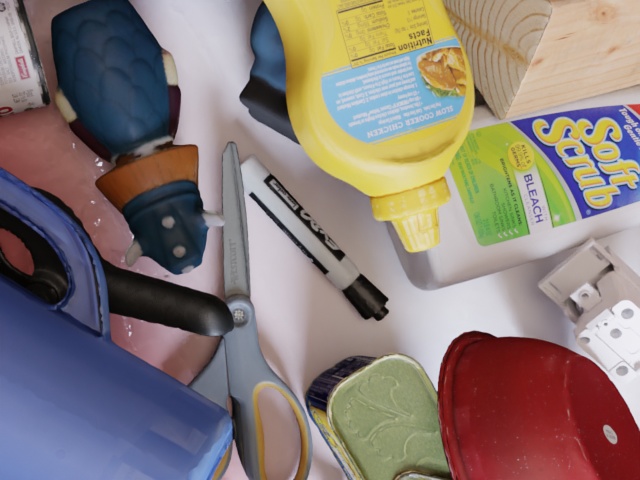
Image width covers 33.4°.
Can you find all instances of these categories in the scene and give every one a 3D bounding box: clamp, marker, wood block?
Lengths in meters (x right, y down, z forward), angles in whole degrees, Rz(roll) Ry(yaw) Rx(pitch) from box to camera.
[{"bbox_3d":[-0.140,0.037,0.568,0.171,0.039,0.120,35,107,7],"label":"clamp"},{"bbox_3d":[-0.004,0.001,0.616,0.020,0.020,0.121,-44,94,-11],"label":"marker"},{"bbox_3d":[0.180,-0.149,0.603,0.205,0.090,0.091,-17,61,-20],"label":"wood block"}]

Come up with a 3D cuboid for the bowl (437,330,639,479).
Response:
[{"bbox_3d":[0.130,0.113,0.564,0.055,0.161,0.162,-29,92,29],"label":"bowl"}]

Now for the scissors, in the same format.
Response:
[{"bbox_3d":[-0.062,0.054,0.596,0.096,0.016,0.202,-18,93,-9],"label":"scissors"}]

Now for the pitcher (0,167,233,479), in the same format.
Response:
[{"bbox_3d":[-0.163,0.065,0.502,0.243,0.149,0.144,28,39,1],"label":"pitcher"}]

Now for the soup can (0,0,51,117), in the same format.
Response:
[{"bbox_3d":[-0.200,-0.091,0.561,0.102,0.068,0.068,-16,89,-13],"label":"soup can"}]

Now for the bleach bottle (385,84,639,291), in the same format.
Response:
[{"bbox_3d":[0.159,-0.053,0.632,0.250,0.068,0.102,-18,89,-14],"label":"bleach bottle"}]

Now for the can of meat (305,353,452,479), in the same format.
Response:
[{"bbox_3d":[0.038,0.112,0.581,0.057,0.084,0.102,-31,92,-12],"label":"can of meat"}]

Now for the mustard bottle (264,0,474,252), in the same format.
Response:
[{"bbox_3d":[0.027,-0.087,0.533,0.096,0.058,0.191,-19,98,-23],"label":"mustard bottle"}]
